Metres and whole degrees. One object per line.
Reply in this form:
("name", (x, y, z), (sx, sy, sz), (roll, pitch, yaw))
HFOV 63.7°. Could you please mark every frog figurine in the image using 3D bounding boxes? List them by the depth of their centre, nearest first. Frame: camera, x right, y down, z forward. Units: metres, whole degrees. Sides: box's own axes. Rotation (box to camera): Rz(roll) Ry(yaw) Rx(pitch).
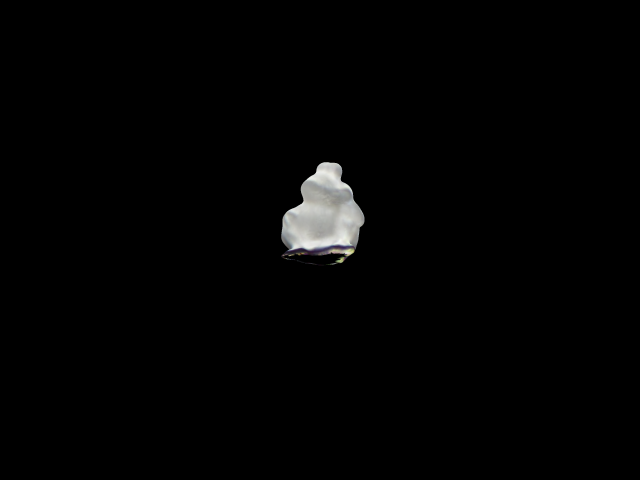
("frog figurine", (0.003, -0.043, 0.850), (0.137, 0.162, 0.121), (-10, -21, 26))
